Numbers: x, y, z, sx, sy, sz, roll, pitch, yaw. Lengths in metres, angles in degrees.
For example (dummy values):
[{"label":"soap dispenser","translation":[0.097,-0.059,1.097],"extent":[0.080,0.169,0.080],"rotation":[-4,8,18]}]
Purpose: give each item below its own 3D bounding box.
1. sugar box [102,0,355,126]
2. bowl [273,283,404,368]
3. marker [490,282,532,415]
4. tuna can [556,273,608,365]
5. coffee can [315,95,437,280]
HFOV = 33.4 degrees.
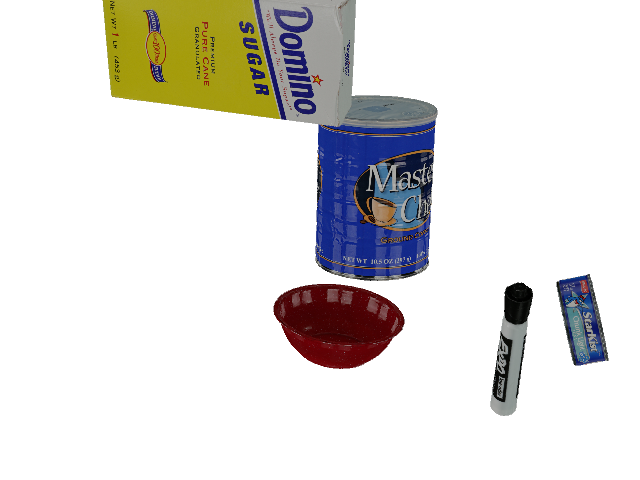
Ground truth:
[{"label":"sugar box","translation":[-0.065,-0.140,0.765],"extent":[0.176,0.093,0.048],"rotation":[9,34,13]},{"label":"bowl","translation":[0.021,0.112,1.317],"extent":[0.162,0.055,0.162],"rotation":[5,23,-2]},{"label":"marker","translation":[0.133,0.076,0.745],"extent":[0.020,0.121,0.020],"rotation":[-1,41,0]},{"label":"tuna can","translation":[0.253,0.077,1.032],"extent":[0.034,0.086,0.086],"rotation":[-12,-3,13]},{"label":"coffee can","translation":[0.047,-0.048,0.932],"extent":[0.103,0.140,0.103],"rotation":[1,19,0]}]
